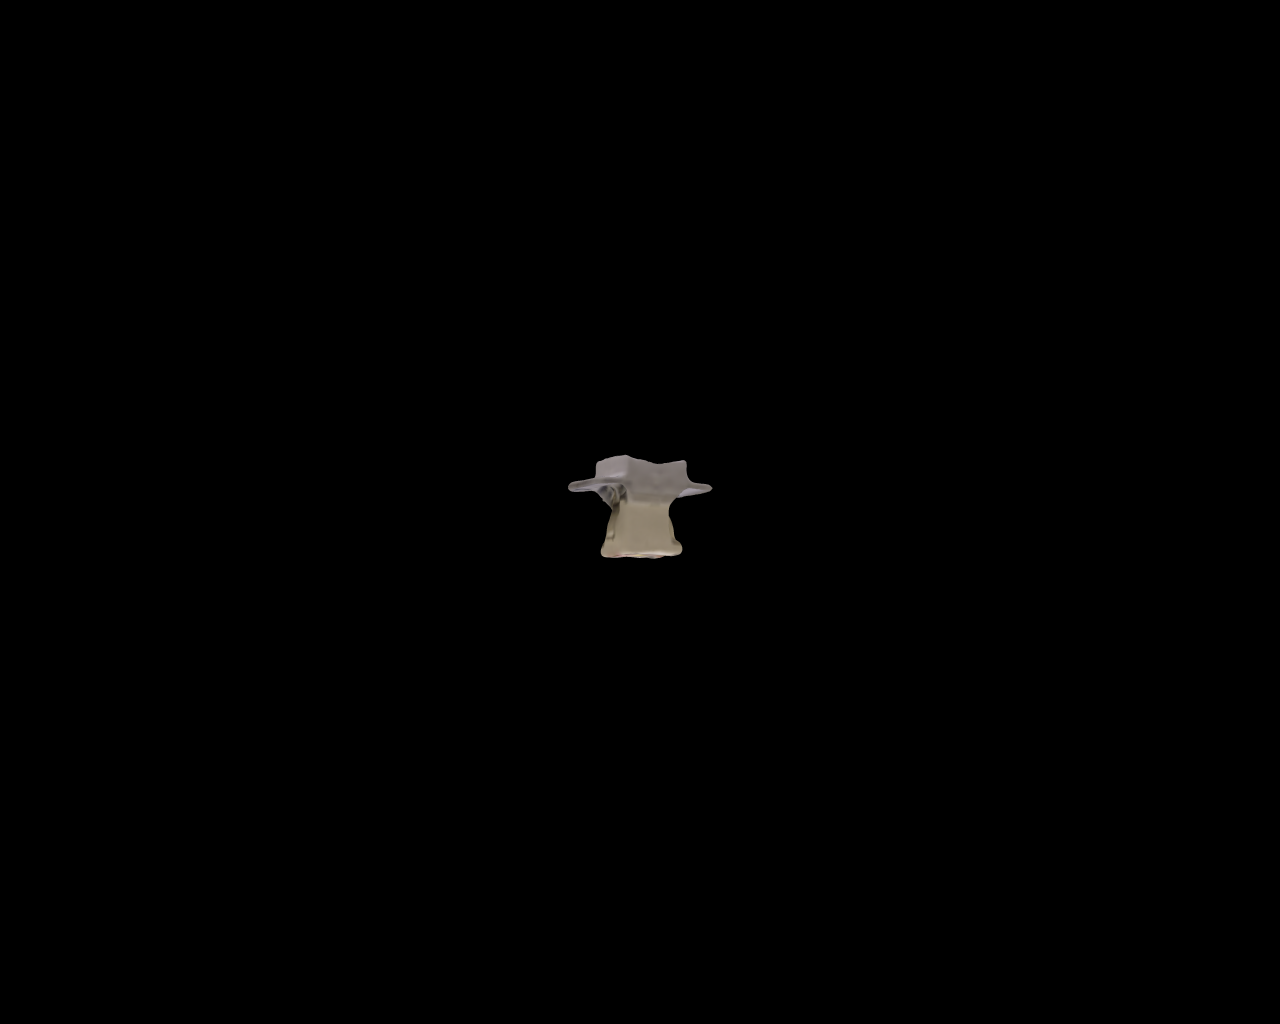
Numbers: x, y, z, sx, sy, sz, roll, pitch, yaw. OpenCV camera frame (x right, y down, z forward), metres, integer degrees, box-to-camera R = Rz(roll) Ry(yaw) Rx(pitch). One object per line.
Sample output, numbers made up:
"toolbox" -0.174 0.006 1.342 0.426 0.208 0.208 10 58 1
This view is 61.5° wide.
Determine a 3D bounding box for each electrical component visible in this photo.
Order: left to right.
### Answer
"electrical component" 0.001 -0.003 0.650 0.081 0.063 0.042 4 -7 -29
